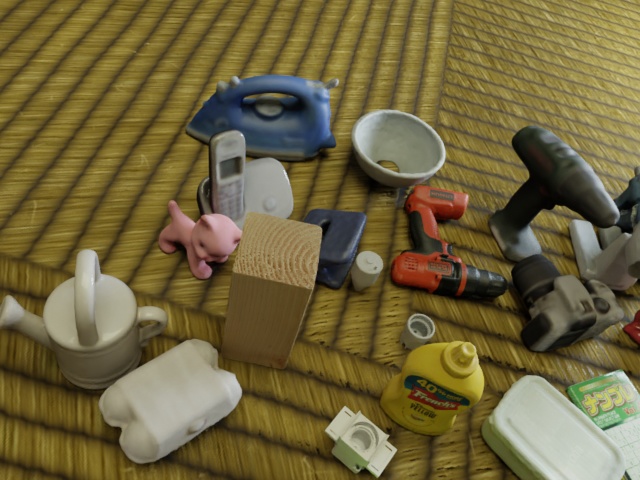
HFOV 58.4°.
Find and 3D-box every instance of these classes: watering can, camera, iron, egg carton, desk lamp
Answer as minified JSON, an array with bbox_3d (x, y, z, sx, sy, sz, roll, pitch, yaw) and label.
[{"bbox_3d":[-0.267,0.090,0.652,0.173,0.194,0.100,-19,60,-26],"label":"watering can"},{"bbox_3d":[0.369,0.084,0.878,0.143,0.101,0.136,-9,56,-20],"label":"camera"},{"bbox_3d":[-0.094,-0.224,0.967,0.259,0.141,0.118,1,53,-14],"label":"iron"},{"bbox_3d":[-0.174,0.189,0.680,0.151,0.069,0.107,-30,66,-31],"label":"egg carton"},{"bbox_3d":[0.506,-0.005,0.907,0.118,0.213,0.203,9,52,-7],"label":"desk lamp"}]

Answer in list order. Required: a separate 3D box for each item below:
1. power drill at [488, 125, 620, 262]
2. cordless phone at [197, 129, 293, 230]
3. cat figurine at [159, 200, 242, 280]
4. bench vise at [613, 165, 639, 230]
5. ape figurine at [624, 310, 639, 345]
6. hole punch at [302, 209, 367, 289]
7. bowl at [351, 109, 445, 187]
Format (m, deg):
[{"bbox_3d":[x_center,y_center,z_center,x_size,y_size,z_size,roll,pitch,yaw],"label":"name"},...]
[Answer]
[{"bbox_3d":[0.358,-0.060,0.915,0.076,0.208,0.229,-6,55,-18],"label":"power drill"},{"bbox_3d":[-0.104,-0.092,0.836,0.148,0.185,0.094,-26,63,-29],"label":"cordless phone"},{"bbox_3d":[-0.165,-0.009,0.802,0.127,0.118,0.067,34,53,12],"label":"cat figurine"},{"bbox_3d":[0.579,-0.062,0.965,0.122,0.220,0.207,-7,56,-19],"label":"bench vise"},{"bbox_3d":[0.534,0.135,0.886,0.076,0.092,0.078,11,52,-5],"label":"ape figurine"},{"bbox_3d":[0.008,0.003,0.853,0.101,0.091,0.109,22,52,3],"label":"hole punch"},{"bbox_3d":[0.130,-0.148,1.009,0.167,0.075,0.167,7,52,-9],"label":"bowl"}]
